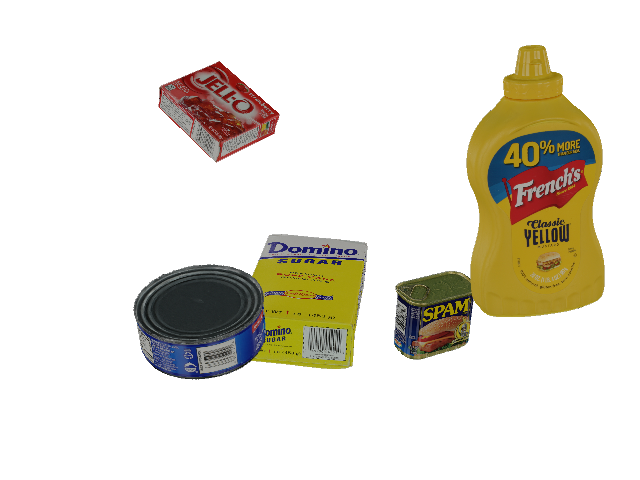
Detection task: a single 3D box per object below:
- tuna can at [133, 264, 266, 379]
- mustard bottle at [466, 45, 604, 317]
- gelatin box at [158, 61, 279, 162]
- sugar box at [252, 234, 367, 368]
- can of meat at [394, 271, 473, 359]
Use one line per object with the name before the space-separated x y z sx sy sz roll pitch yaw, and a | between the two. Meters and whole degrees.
tuna can | -0.079 0.054 0.709 0.086 0.034 0.086 -2 33 1
mustard bottle | 0.154 -0.043 0.767 0.096 0.191 0.058 -7 18 -5
gelatin box | -0.095 -0.121 0.986 0.073 0.030 0.089 -30 63 -35
sugar box | -0.012 0.046 0.894 0.093 0.048 0.176 5 24 3
can of meat | 0.142 0.094 1.334 0.101 0.084 0.057 -12 30 -26
